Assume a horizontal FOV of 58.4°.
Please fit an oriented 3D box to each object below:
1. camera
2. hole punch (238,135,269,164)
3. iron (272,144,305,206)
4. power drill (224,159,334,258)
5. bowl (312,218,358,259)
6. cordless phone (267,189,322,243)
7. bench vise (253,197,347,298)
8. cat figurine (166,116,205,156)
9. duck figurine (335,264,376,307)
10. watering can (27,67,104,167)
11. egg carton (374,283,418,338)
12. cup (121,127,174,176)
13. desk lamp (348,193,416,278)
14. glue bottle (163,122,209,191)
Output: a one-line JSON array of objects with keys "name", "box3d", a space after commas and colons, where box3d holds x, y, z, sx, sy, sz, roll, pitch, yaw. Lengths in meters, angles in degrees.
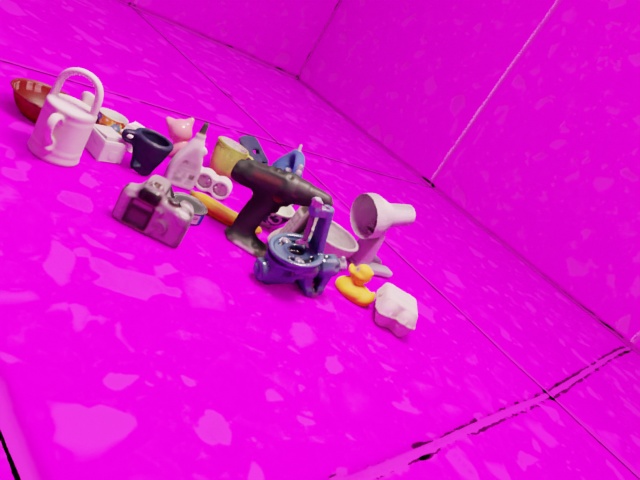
[{"name": "camera", "box3d": [-0.318, -0.076, 1.146, 0.143, 0.100, 0.136, 28, 20, -12]}, {"name": "hole punch", "box3d": [-0.208, -0.261, 1.762, 0.101, 0.091, 0.109, 38, 20, 15]}, {"name": "iron", "box3d": [-0.084, -0.197, 1.727, 0.119, 0.141, 0.258, 26, 21, -18]}, {"name": "power drill", "box3d": [-0.113, -0.069, 1.283, 0.229, 0.208, 0.075, 32, 20, -3]}, {"name": "bowl", "box3d": [0.014, 0.005, 1.500, 0.168, 0.074, 0.167, 29, 20, -11]}, {"name": "cordless phone", "box3d": [-0.037, -0.022, 1.325, 0.094, 0.185, 0.147, 20, 24, -33]}, {"name": "bench vise", "box3d": [-0.019, 0.009, 1.227, 0.121, 0.219, 0.208, 44, 22, 29]}, {"name": "cat figurine", "box3d": [-0.356, -0.264, 1.505, 0.127, 0.117, 0.067, 38, 20, 14]}, {"name": "duck figurine", "box3d": [0.098, 0.102, 1.385, 0.104, 0.086, 0.078, 38, 20, 14]}, {"name": "watering can", "box3d": [-0.502, -0.257, 1.151, 0.101, 0.194, 0.172, 20, 23, -31]}, {"name": "egg carton", "box3d": [0.181, 0.166, 1.385, 0.107, 0.069, 0.150, 31, 20, -5]}, {"name": "cup", "box3d": [-0.407, -0.200, 1.310, 0.118, 0.095, 0.091, 16, 25, -39]}, {"name": "desk lamp", "box3d": [0.156, -0.019, 1.569, 0.204, 0.213, 0.117, 14, 27, -42]}, {"name": "glue bottle", "box3d": [-0.304, -0.202, 1.357, 0.078, 0.173, 0.037, 18, 24, -35]}]
